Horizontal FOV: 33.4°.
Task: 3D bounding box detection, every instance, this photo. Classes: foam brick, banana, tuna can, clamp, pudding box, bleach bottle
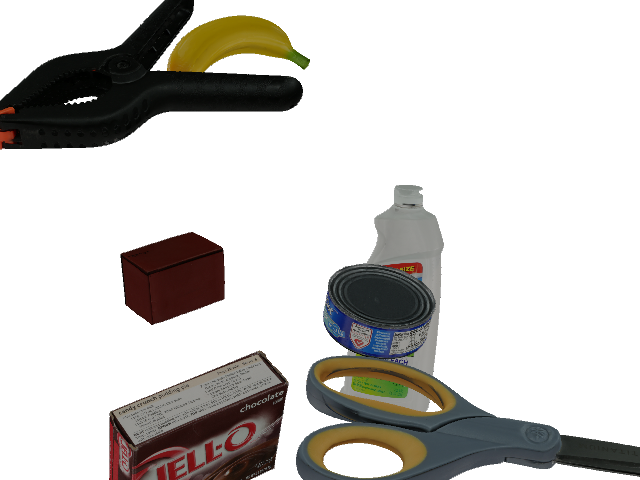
[{"bbox_3d":[-0.131,0.032,0.950,0.078,0.051,0.053,-19,29,-33],"label":"foam brick"},{"bbox_3d":[-0.089,-0.187,1.038,0.070,0.037,0.197,44,38,20],"label":"banana"},{"bbox_3d":[0.045,0.055,0.842,0.086,0.034,0.086,8,31,-5],"label":"tuna can"},{"bbox_3d":[-0.129,-0.108,0.756,0.209,0.036,0.165,-31,50,-30],"label":"clamp"},{"bbox_3d":[-0.079,0.129,0.684,0.113,0.090,0.039,-22,51,-31],"label":"pudding box"},{"bbox_3d":[0.079,0.064,1.158,0.103,0.251,0.068,8,15,20],"label":"bleach bottle"}]

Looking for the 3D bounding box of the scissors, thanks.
[{"bbox_3d":[0.078,0.095,0.449,0.202,0.016,0.096,16,34,23],"label":"scissors"}]
